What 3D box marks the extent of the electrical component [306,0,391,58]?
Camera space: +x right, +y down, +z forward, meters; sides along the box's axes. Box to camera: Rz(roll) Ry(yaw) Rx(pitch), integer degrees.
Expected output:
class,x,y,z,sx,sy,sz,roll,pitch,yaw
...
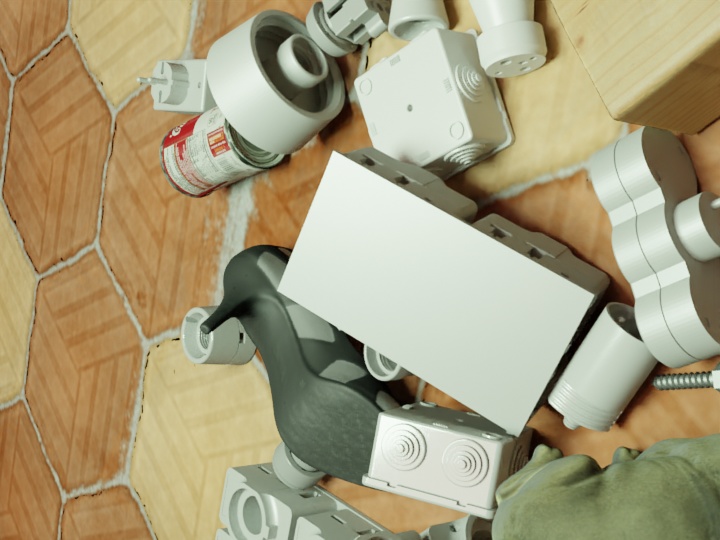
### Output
class,x,y,z,sx,sy,sz,roll,pitch,yaw
electrical component,-0.009,-0.198,0.832,0.055,0.048,0.066,-35,64,33

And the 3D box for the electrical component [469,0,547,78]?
class,x,y,z,sx,sy,sz,roll,pitch,yaw
electrical component,0.098,-0.161,0.714,0.045,0.045,0.055,-20,75,46

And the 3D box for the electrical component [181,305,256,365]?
class,x,y,z,sx,sy,sz,roll,pitch,yaw
electrical component,-0.126,0.057,0.952,0.055,0.047,0.055,-1,88,48

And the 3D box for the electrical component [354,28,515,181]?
class,x,y,z,sx,sy,sz,roll,pitch,yaw
electrical component,0.049,-0.112,0.756,0.100,0.048,0.099,-26,76,40

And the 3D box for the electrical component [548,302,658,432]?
class,x,y,z,sx,sy,sz,roll,pitch,yaw
electrical component,0.148,0.064,0.655,0.043,0.043,0.081,49,123,37

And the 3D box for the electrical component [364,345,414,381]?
class,x,y,z,sx,sy,sz,roll,pitch,yaw
electrical component,0.033,0.059,0.780,0.040,0.046,0.040,-1,88,48

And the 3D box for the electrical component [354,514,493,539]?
class,x,y,z,sx,sy,sz,roll,pitch,yaw
electrical component,0.046,0.214,0.657,0.060,0.186,0.105,-45,58,38

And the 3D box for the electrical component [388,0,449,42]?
class,x,y,z,sx,sy,sz,roll,pitch,yaw
electrical component,0.041,-0.205,0.781,0.044,0.044,0.065,-14,74,47

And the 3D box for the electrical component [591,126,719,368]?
class,x,y,z,sx,sy,sz,roll,pitch,yaw
electrical component,0.187,-0.021,0.607,0.074,0.052,0.138,-29,68,43

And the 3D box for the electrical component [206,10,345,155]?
class,x,y,z,sx,sy,sz,roll,pitch,yaw
electrical component,-0.059,-0.152,0.844,0.060,0.108,0.108,-30,67,37

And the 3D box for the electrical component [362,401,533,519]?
class,x,y,z,sx,sy,sz,roll,pitch,yaw
electrical component,0.060,0.120,0.700,0.100,0.100,0.048,11,93,22

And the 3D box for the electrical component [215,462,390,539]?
class,x,y,z,sx,sy,sz,roll,pitch,yaw
electrical component,-0.043,0.236,0.848,0.186,0.060,0.105,21,105,46

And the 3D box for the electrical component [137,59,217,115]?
class,x,y,z,sx,sy,sz,roll,pitch,yaw
electrical component,-0.165,-0.168,0.980,0.083,0.076,0.047,11,97,47

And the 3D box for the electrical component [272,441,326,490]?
class,x,y,z,sx,sy,sz,roll,pitch,yaw
electrical component,-0.039,0.144,0.857,0.055,0.045,0.045,-49,55,35

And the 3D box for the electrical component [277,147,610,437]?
class,x,y,z,sx,sy,sz,roll,pitch,yaw
electrical component,0.053,0.008,0.701,0.186,0.060,0.105,30,113,16
